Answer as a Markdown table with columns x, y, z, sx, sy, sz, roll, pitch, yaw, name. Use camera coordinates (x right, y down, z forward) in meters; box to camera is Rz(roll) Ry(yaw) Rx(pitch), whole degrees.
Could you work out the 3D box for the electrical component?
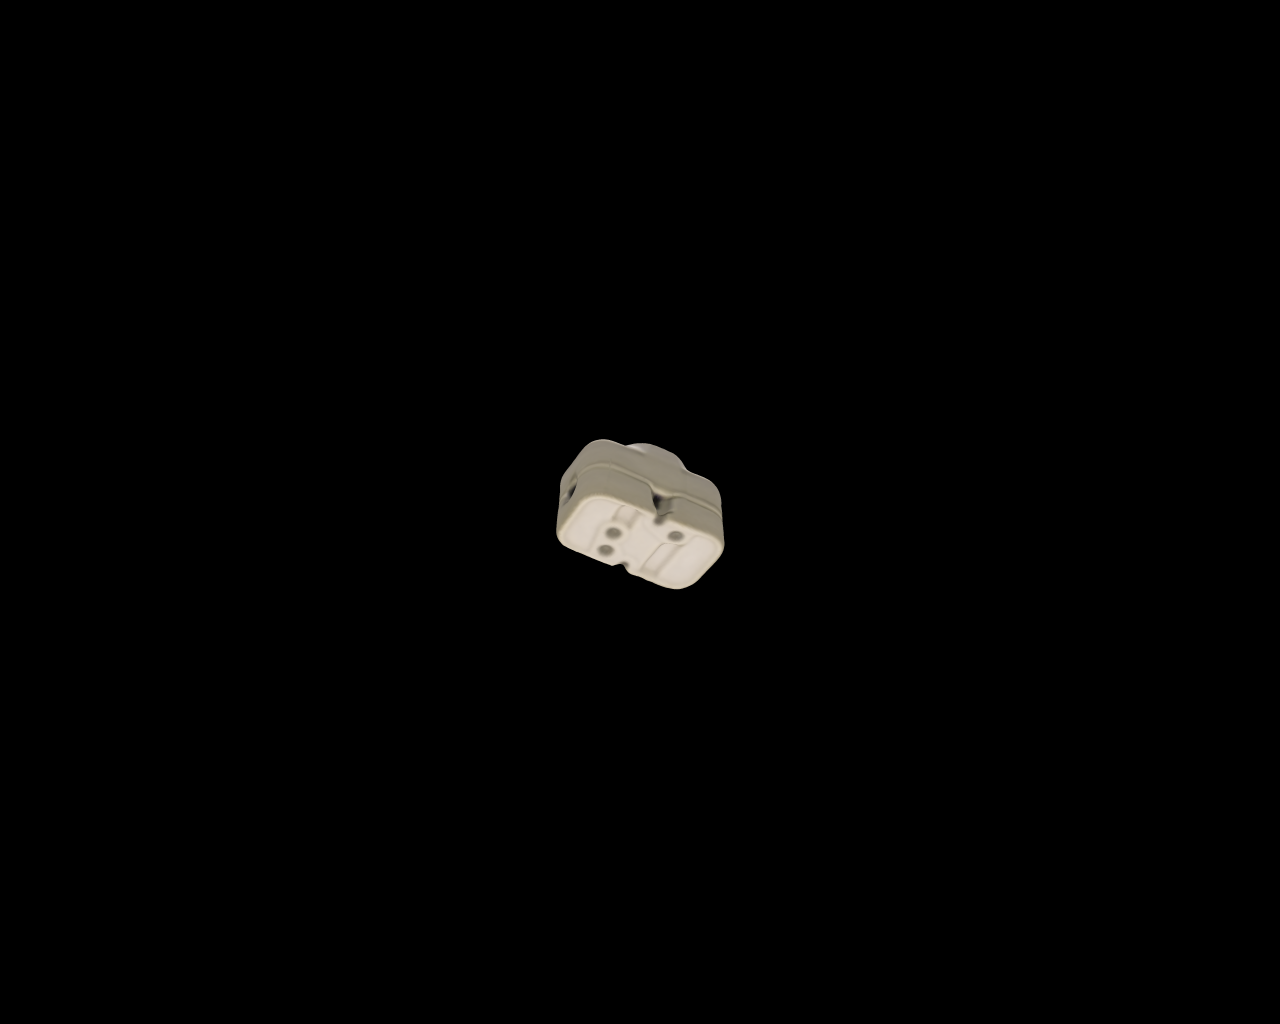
| x | y | z | sx | sy | sz | roll | pitch | yaw | name |
| --- | --- | --- | --- | --- | --- | --- | --- | --- | --- |
| 0.001 | -0.003 | 0.650 | 0.095 | 0.059 | 0.053 | 22 | -48 | -21 | electrical component |
